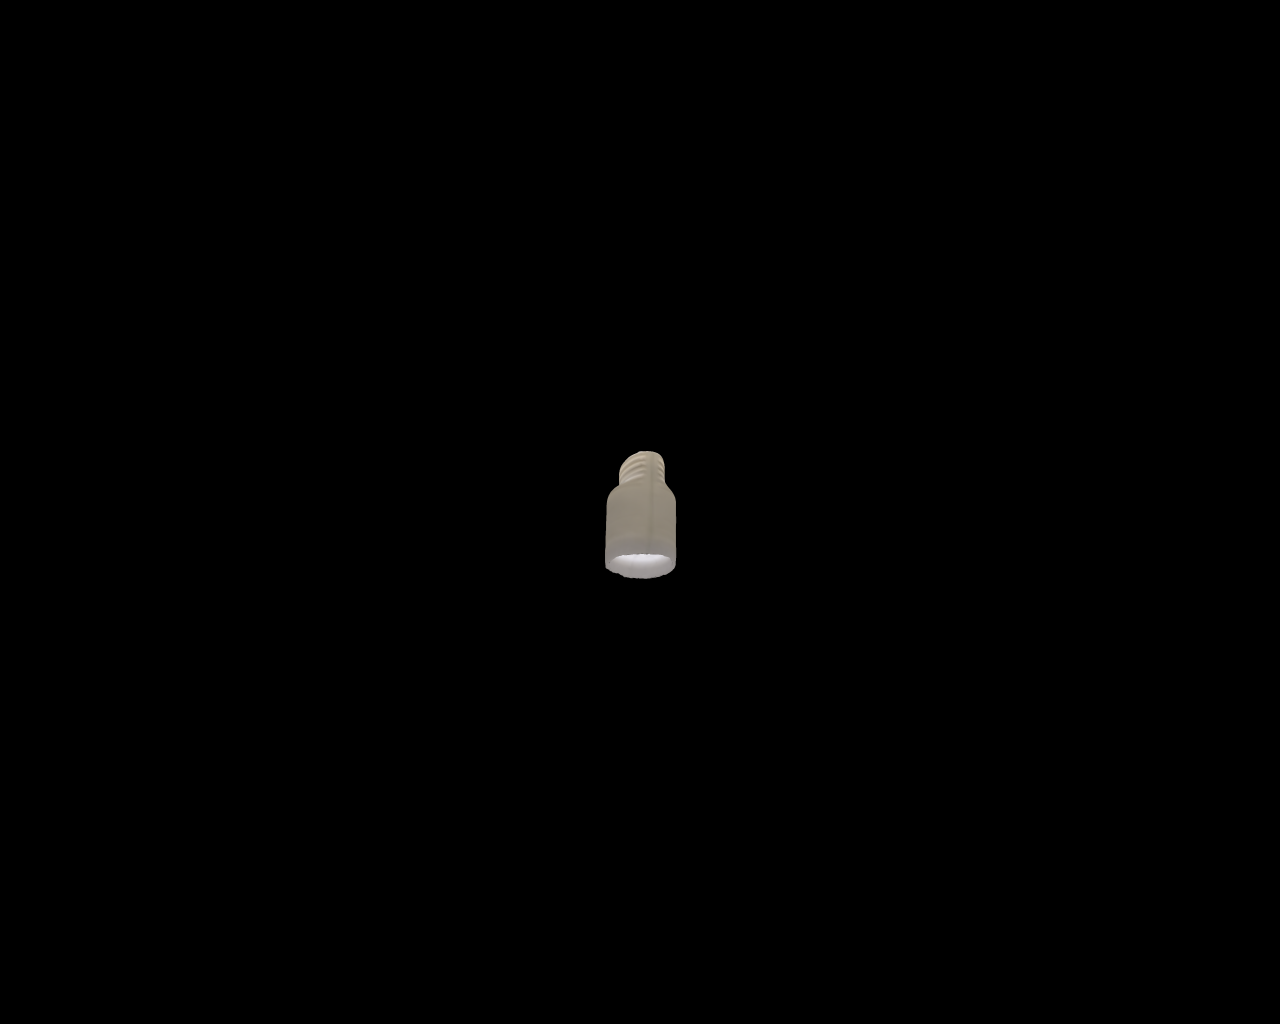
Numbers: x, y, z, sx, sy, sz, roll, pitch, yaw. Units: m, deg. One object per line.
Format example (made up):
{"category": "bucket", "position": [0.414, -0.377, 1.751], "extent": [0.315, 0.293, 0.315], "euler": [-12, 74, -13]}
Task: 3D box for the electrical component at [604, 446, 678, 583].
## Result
{"category": "electrical component", "position": [0.001, -0.003, 0.650], "extent": [0.043, 0.081, 0.043], "euler": [0, -26, 0]}
